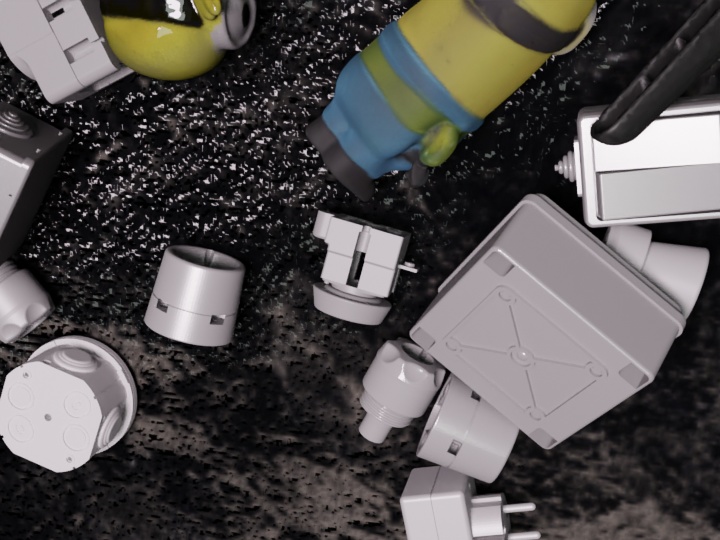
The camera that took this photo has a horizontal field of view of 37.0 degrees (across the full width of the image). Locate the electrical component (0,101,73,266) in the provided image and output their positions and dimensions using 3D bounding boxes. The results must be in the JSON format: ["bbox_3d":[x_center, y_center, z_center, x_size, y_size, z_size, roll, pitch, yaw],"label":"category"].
[{"bbox_3d":[-0.223,-0.048,0.647,0.048,0.099,0.099,28,108,-9],"label":"electrical component"}]

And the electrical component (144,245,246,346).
[{"bbox_3d":[-0.100,0.014,0.658,0.055,0.055,0.047,17,103,8],"label":"electrical component"}]

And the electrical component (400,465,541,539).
[{"bbox_3d":[0.071,0.156,0.657,0.077,0.047,0.065,-9,101,14],"label":"electrical component"}]

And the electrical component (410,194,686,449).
[{"bbox_3d":[0.100,0.031,0.592,0.109,0.056,0.108,40,142,1],"label":"electrical component"}]

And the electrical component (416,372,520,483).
[{"bbox_3d":[0.066,0.095,0.641,0.047,0.055,0.055,24,107,2],"label":"electrical component"}]

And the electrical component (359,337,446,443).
[{"bbox_3d":[0.021,0.076,0.651,0.043,0.043,0.062,30,109,4],"label":"electrical component"}]

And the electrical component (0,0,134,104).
[{"bbox_3d":[-0.179,-0.149,0.638,0.056,0.050,0.089,-24,97,16],"label":"electrical component"}]

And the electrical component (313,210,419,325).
[{"bbox_3d":[0.000,0.000,0.637,0.066,0.048,0.055,16,98,8],"label":"electrical component"}]

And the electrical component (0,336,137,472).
[{"bbox_3d":[-0.190,0.087,0.695,0.080,0.051,0.080,3,103,12],"label":"electrical component"}]

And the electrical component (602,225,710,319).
[{"bbox_3d":[0.161,0.000,0.602,0.055,0.045,0.045,19,106,8],"label":"electrical component"}]

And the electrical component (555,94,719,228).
[{"bbox_3d":[0.154,-0.058,0.581,0.096,0.061,0.061,-4,102,13],"label":"electrical component"}]

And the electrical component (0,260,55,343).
[{"bbox_3d":[-0.230,0.013,0.691,0.043,0.043,0.062,-39,91,18],"label":"electrical component"}]
